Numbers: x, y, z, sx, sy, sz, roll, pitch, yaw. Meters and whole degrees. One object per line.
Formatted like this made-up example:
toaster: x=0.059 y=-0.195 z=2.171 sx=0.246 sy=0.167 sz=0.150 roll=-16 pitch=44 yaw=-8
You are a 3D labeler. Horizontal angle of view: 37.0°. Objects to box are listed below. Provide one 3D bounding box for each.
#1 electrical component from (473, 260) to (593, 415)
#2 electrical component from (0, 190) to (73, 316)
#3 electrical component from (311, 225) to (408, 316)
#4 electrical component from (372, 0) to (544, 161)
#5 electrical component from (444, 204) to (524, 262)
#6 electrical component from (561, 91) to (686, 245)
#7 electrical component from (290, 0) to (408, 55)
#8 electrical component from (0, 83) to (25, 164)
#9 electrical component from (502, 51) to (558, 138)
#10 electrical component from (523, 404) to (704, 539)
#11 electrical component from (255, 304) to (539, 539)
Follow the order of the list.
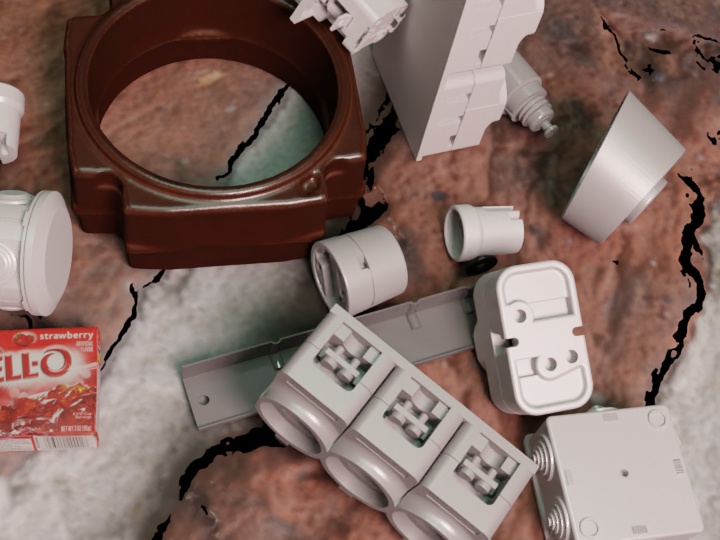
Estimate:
electrical component: x=0.110 y=0.045 z=0.706 sx=0.054 sy=0.059 sz=0.095 roll=-8 pitch=86 yaw=-14
electrical component: x=-0.217 y=-0.012 z=0.687 sx=0.051 sy=0.080 sz=0.080 roll=5 pitch=61 yaw=0
electrical component: x=0.000 y=0.000 z=0.727 sx=0.047 sy=0.055 sz=0.055 roll=-20 pitch=66 yaw=-22
electrical component: x=0.066 y=-0.177 z=0.757 sx=0.060 sy=0.186 sz=0.105 roll=-13 pitch=65 yaw=-15
electrical component: x=0.088 y=-0.027 z=0.764 sx=0.046 sy=0.040 sz=0.040 roll=-4 pitch=62 yaw=-17
electrical component: x=0.182 y=-0.069 z=0.768 sx=0.064 sy=0.099 sz=0.099 roll=42 pitch=64 yaw=7
electrical component: x=-0.005 y=-0.187 z=0.746 sx=0.063 sy=0.042 sz=0.081 roll=49 pitch=46 yaw=3
electrical component: x=-0.257 y=-0.102 z=0.753 sx=0.040 sy=0.040 sz=0.046 roll=-1 pitch=68 yaw=-9
electrical component: x=0.123 y=-0.133 z=0.825 sx=0.040 sy=0.040 sz=0.078 roll=-28 pitch=69 yaw=-21
electrical component: x=0.160 y=0.135 z=0.681 sx=0.100 sy=0.048 sz=0.099 roll=-4 pitch=63 yaw=-11
electrical component: x=0.016 y=0.103 z=0.641 sx=0.150 sy=0.089 sz=0.061 roll=39 pitch=64 yaw=3
